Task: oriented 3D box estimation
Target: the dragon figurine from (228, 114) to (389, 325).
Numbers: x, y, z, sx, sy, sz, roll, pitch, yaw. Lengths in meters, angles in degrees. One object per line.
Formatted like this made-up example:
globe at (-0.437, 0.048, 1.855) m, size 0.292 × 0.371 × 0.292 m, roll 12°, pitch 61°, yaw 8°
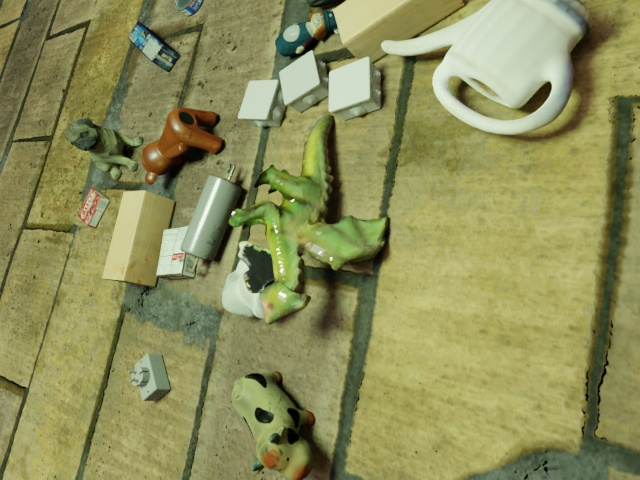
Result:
dragon figurine at (0.003, -0.044, 0.882) m, size 0.244 × 0.119 × 0.417 m, roll 29°, pitch 65°, yaw 13°

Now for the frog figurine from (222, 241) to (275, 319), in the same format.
frog figurine at (-0.114, 0.090, 0.945) m, size 0.139 × 0.124 × 0.156 m, roll 53°, pitch 144°, yaw 27°

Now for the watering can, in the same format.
watering can at (0.252, -0.303, 0.792) m, size 0.223 × 0.103 × 0.354 m, roll -48°, pitch 52°, yaw 12°
